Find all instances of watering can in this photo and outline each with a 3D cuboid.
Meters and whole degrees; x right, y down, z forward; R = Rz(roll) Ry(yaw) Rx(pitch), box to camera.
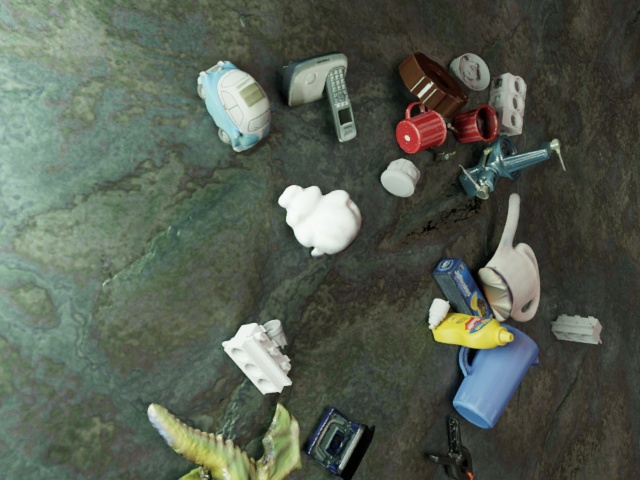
[{"bbox_3d":[0.497,0.068,1.363,0.227,0.104,0.344,-25,104,-34],"label":"watering can"}]

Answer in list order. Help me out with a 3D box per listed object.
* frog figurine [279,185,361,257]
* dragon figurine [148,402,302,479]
[{"bbox_3d":[0.003,-0.051,1.010,0.138,0.124,0.156,-41,125,-9],"label":"frog figurine"},{"bbox_3d":[-0.129,0.395,0.924,0.247,0.121,0.406,-38,112,-49],"label":"dragon figurine"}]
